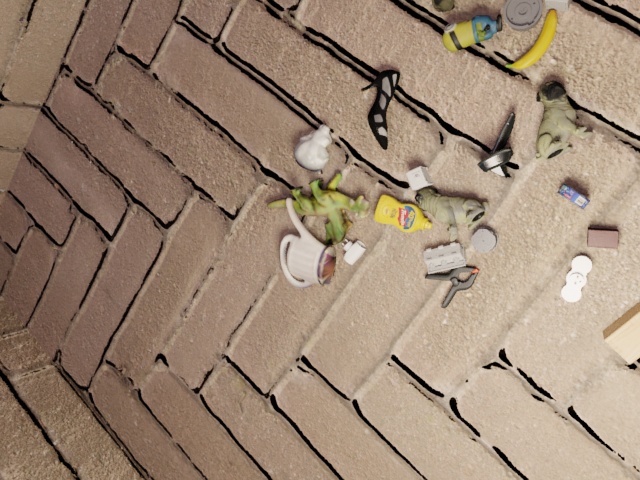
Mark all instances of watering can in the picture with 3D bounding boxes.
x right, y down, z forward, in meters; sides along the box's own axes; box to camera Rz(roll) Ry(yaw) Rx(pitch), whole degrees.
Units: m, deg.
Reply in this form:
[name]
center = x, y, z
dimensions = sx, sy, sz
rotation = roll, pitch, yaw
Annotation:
[watering can]
center = -0.048, 0.031, 1.831
dimensions = 0.225, 0.105, 0.341
rotation = 17, 119, 26

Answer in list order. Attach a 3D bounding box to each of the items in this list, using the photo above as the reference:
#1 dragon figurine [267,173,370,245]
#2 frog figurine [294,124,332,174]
[dragon figurine]
center = 0.006, -0.092, 1.827
dimensions = 0.406, 0.123, 0.243
rotation = -22, 92, 35
[frog figurine]
center = -0.016, -0.326, 1.810
dimensions = 0.140, 0.123, 0.156
rotation = 53, 127, 35
